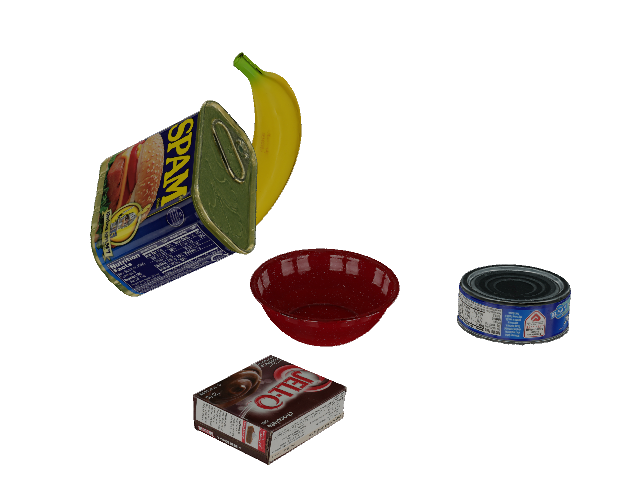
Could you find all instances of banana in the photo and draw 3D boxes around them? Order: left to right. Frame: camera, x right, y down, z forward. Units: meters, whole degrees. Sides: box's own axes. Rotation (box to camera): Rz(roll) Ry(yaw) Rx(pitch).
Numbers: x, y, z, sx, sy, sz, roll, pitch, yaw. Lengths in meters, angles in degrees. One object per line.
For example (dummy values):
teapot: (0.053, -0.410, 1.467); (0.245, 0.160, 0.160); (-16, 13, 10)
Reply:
banana: (-0.058, -0.059, 0.859); (0.069, 0.198, 0.037); (17, 33, -5)

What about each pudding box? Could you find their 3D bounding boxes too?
pudding box: (-0.045, 0.149, 0.953); (0.090, 0.039, 0.113); (17, 26, 33)

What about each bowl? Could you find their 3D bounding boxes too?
bowl: (0.004, 0.068, 1.162); (0.162, 0.055, 0.162); (1, 27, -1)

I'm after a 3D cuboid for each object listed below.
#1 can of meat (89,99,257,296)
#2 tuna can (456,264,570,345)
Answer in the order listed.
can of meat: (-0.089, -0.024, 0.646); (0.084, 0.102, 0.057); (-24, -47, 22)
tuna can: (0.149, 0.048, 0.820); (0.086, 0.034, 0.086); (0, 19, 0)
